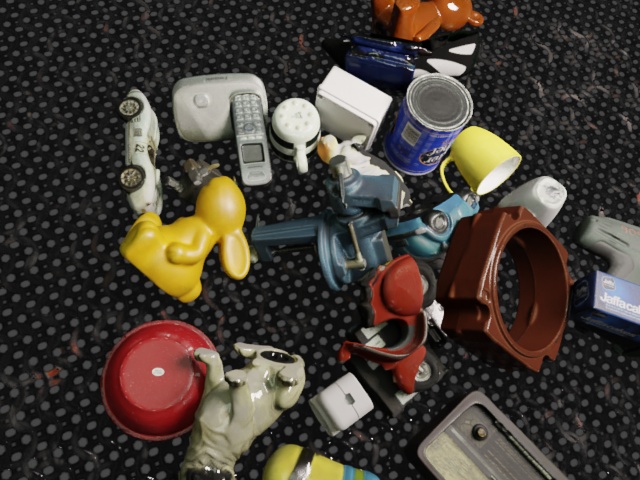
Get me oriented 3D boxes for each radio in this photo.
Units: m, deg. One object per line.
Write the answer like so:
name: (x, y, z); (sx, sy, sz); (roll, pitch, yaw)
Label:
radio: (0.237, 0.321, 0.711); (0.131, 0.073, 0.230); (-41, 80, -19)

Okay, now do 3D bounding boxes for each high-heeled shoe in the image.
high-heeled shoe: (0.137, -0.323, 0.898); (0.249, 0.145, 0.086); (22, 41, -9)

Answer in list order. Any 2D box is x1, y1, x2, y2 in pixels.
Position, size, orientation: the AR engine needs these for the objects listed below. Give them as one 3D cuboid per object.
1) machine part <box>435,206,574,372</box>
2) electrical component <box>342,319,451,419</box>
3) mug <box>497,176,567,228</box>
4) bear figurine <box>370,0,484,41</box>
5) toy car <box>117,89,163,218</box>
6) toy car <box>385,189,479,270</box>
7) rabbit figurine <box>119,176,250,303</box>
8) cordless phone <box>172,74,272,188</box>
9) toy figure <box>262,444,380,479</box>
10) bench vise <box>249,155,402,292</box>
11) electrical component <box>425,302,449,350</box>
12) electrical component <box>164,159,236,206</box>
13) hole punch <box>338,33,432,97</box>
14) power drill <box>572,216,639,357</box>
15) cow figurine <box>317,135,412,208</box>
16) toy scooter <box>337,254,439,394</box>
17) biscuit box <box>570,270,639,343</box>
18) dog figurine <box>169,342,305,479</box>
machine part: (0.266, 0.069, 0.757); (0.201, 0.087, 0.201); (36, 64, -28)
electrical component: (0.099, 0.165, 0.760); (0.115, 0.058, 0.134); (-32, 76, -20)
mug: (0.329, -0.048, 0.846); (0.109, 0.107, 0.081); (-41, 78, -21)
bear figurine: (0.194, -0.415, 0.956); (0.196, 0.131, 0.120); (-24, 60, -9)
toy car: (-0.269, -0.130, 0.810); (0.056, 0.073, 0.201); (-6, 71, -6)
toy car: (0.181, -0.008, 0.822); (0.162, 0.109, 0.102); (-29, 101, -33)
rabbit figurine: (-0.165, -0.005, 0.742); (0.162, 0.122, 0.173); (42, 82, -8)
cordless phone: (-0.149, -0.162, 0.837); (0.147, 0.088, 0.184); (-8, 75, -11)
toy figure: (0.015, 0.318, 0.679); (0.180, 0.082, 0.089); (10, 49, 3)
bench vise: (0.000, -0.010, 0.754); (0.241, 0.223, 0.129); (-7, 48, 17)
electrical component: (0.165, 0.096, 0.801); (0.075, 0.047, 0.119); (-28, 77, -17)
electrical component: (-0.172, -0.084, 0.797); (0.078, 0.102, 0.045); (-44, 64, 1)
hole punch: (0.096, -0.272, 0.838); (0.142, 0.116, 0.092); (16, 112, 7)
power drill: (0.498, 0.074, 0.840); (0.232, 0.086, 0.207); (29, 73, 3)
cow figurine: (0.073, -0.107, 0.850); (0.098, 0.068, 0.167); (-33, 84, -24)
toy scooter: (0.085, 0.109, 0.705); (0.135, 0.075, 0.184); (1, 79, -15)
biscuit box: (0.457, 0.108, 0.750); (0.203, 0.059, 0.063); (19, 66, -1)
dog figurine: (-0.099, 0.243, 0.698); (0.172, 0.121, 0.190); (6, 98, -32)
